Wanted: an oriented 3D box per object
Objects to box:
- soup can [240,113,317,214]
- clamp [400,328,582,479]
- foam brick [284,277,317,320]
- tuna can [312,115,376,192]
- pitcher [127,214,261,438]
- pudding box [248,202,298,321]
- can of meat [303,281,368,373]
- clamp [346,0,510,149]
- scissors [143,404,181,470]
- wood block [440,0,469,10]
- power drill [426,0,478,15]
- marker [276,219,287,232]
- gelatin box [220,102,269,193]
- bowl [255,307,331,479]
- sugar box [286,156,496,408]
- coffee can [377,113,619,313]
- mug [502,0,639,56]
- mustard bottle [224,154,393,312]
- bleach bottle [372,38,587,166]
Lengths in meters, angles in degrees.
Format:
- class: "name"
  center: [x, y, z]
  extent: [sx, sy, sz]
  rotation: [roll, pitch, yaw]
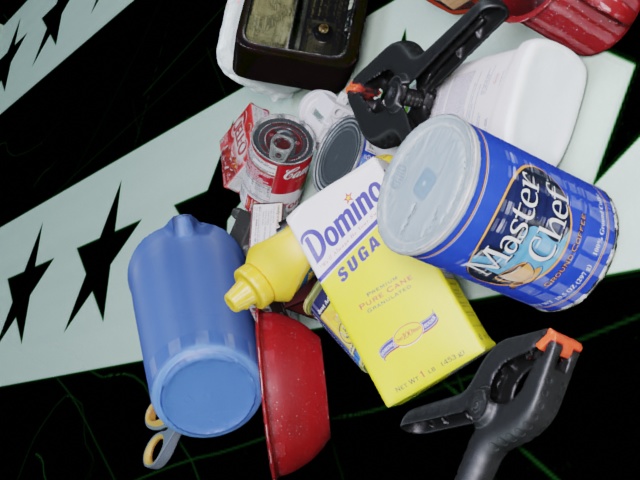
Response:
- class: "soup can"
  center: [-0.046, -0.075, 1.127]
  extent: [0.102, 0.068, 0.068]
  rotation: [108, 164, -53]
- class: "clamp"
  center: [0.120, 0.124, 0.783]
  extent: [0.172, 0.039, 0.120]
  rotation: [-54, 37, 16]
- class: "foam brick"
  center: [0.004, 0.033, 1.024]
  extent: [0.053, 0.051, 0.078]
  rotation: [-26, 50, 52]
- class: "tuna can"
  center: [0.030, -0.080, 1.073]
  extent: [0.086, 0.033, 0.086]
  rotation: [-38, 41, 43]
- class: "pitcher"
  center: [-0.125, 0.099, 1.098]
  extent: [0.145, 0.149, 0.243]
  rotation: [-45, 27, 13]
- class: "pudding box"
  center: [-0.047, 0.031, 1.074]
  extent: [0.039, 0.090, 0.113]
  rotation: [-6, 58, 9]
- class: "can of meat"
  center: [0.046, 0.051, 0.911]
  extent: [0.084, 0.057, 0.102]
  rotation: [46, 114, 34]
- class: "clamp"
  center: [0.075, -0.109, 0.887]
  extent: [0.210, 0.036, 0.164]
  rotation: [10, 86, 65]
- class: "scissors"
  center: [-0.154, 0.217, 1.202]
  extent: [0.202, 0.016, 0.096]
  rotation: [-7, 67, 58]
- class: "wood block"
  center: [0.162, -0.287, 0.860]
  extent: [0.206, 0.090, 0.091]
  rotation: [-29, 66, 27]
- class: "power drill"
  center: [0.166, -0.304, 0.972]
  extent: [0.185, 0.057, 0.187]
  rotation: [12, 79, 64]
- class: "marker"
  center: [0.011, -0.036, 1.031]
  extent: [0.121, 0.020, 0.020]
  rotation: [-30, 38, 5]
- class: "gelatin box"
  center: [-0.091, -0.113, 1.300]
  extent: [0.073, 0.030, 0.089]
  rotation: [-46, 36, 34]
- class: "bowl"
  center: [-0.022, 0.134, 0.951]
  extent: [0.162, 0.055, 0.162]
  rotation: [173, 91, -89]
- class: "sugar box"
  center: [0.053, 0.032, 0.841]
  extent: [0.093, 0.048, 0.176]
  rotation: [-34, 77, 17]
- class: "coffee can"
  center: [0.126, -0.017, 0.760]
  extent: [0.103, 0.140, 0.103]
  rotation: [-38, 41, 43]
- class: "mug"
  center: [0.198, -0.190, 0.815]
  extent: [0.093, 0.081, 0.117]
  rotation: [-62, 29, 12]
- class: "mustard bottle"
  center: [-0.006, 0.002, 0.943]
  extent: [0.191, 0.058, 0.096]
  rotation: [-37, -5, -22]
- class: "bleach bottle"
  center: [0.115, -0.108, 0.922]
  extent: [0.251, 0.068, 0.102]
  rotation: [7, 79, 62]
